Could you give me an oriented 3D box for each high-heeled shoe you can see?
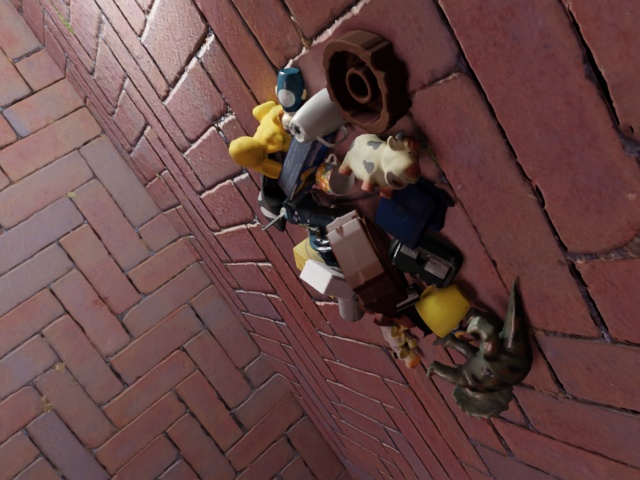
[{"bbox_3d":[-0.109,-0.149,1.377,0.145,0.086,0.248,-18,93,62],"label":"high-heeled shoe"}]

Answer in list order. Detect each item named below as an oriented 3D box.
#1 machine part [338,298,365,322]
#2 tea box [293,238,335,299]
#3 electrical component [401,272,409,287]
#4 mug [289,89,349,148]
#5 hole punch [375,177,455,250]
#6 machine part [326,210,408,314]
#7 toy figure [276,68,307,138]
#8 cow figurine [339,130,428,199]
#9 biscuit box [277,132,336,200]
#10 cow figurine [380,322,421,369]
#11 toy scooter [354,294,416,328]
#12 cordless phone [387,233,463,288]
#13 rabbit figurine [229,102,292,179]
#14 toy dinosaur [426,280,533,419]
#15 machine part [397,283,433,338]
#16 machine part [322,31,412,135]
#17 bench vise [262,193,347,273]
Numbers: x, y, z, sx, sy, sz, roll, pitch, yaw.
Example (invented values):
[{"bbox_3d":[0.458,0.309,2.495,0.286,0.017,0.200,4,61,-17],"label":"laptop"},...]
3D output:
[{"bbox_3d":[0.088,0.158,1.519,0.079,0.079,0.243,38,155,30],"label":"machine part"},{"bbox_3d":[0.003,0.081,1.570,0.170,0.068,0.098,39,155,33],"label":"tea box"},{"bbox_3d":[0.178,0.102,1.303,0.078,0.045,0.102,18,141,51],"label":"electrical component"},{"bbox_3d":[-0.001,-0.229,1.065,0.109,0.107,0.081,56,159,-5],"label":"mug"},{"bbox_3d":[0.172,-0.058,1.022,0.142,0.092,0.115,42,152,32],"label":"hole punch"},{"bbox_3d":[0.105,0.048,1.151,0.201,0.087,0.200,64,-168,23],"label":"machine part"},{"bbox_3d":[-0.061,-0.282,1.136,0.064,0.058,0.154,33,138,38],"label":"toy figure"},{"bbox_3d":[0.119,-0.144,0.974,0.195,0.085,0.127,44,119,57],"label":"cow figurine"},{"bbox_3d":[-0.033,-0.179,1.189,0.063,0.059,0.202,54,144,21],"label":"biscuit box"},{"bbox_3d":[0.213,0.275,1.467,0.098,0.068,0.167,24,142,58],"label":"cow figurine"},{"bbox_3d":[0.151,0.169,1.351,0.184,0.135,0.075,31,108,35],"label":"toy scooter"},{"bbox_3d":[0.211,0.048,1.133,0.147,0.088,0.184,28,173,8],"label":"cordless phone"},{"bbox_3d":[-0.134,-0.221,1.246,0.122,0.173,0.162,28,143,38],"label":"rabbit figurine"},{"bbox_3d":[0.356,0.244,1.097,0.192,0.131,0.404,31,144,4],"label":"toy dinosaur"},{"bbox_3d":[0.231,0.165,1.266,0.138,0.084,0.039,53,-159,-17],"label":"machine part"},{"bbox_3d":[0.078,-0.270,0.921,0.179,0.056,0.179,42,155,25],"label":"machine part"},{"bbox_3d":[0.002,-0.011,1.338,0.224,0.129,0.240,2,134,33],"label":"bench vise"}]
